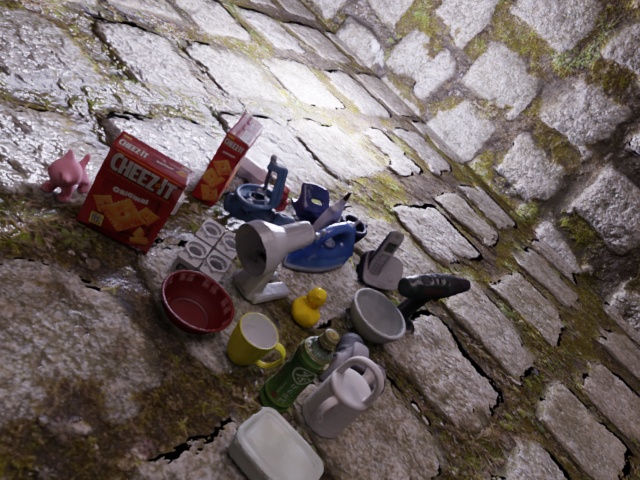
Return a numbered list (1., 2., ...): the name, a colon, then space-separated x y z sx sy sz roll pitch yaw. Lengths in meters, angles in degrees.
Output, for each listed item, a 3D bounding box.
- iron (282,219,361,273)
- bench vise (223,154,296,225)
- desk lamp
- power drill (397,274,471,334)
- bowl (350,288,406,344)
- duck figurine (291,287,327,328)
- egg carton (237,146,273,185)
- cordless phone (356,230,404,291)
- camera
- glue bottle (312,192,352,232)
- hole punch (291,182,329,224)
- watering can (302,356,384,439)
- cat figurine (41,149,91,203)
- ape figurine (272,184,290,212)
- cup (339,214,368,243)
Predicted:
1. iron: 0.014 0.006 1.571 0.118 0.141 0.259 49 31 17
2. bench vise: -0.122 -0.108 1.496 0.208 0.219 0.121 28 32 -18
3. desk lamp: -0.116 0.041 1.309 0.204 0.213 0.117 -6 52 -51
4. power drill: 0.281 0.167 1.580 0.230 0.208 0.075 11 40 -39
5. bowl: 0.138 0.211 1.497 0.168 0.074 0.167 28 32 -19
6. duck figurine: -0.019 0.155 1.389 0.077 0.086 0.104 34 30 -8
7. egg carton: -0.210 -0.227 1.709 0.150 0.069 0.107 37 30 -3
8. cordless phone: 0.206 0.057 1.669 0.148 0.185 0.094 16 37 -34
9. camera: 0.085 0.282 1.317 0.143 0.100 0.137 33 31 -11
10. glue bottle: 0.039 -0.078 1.678 0.037 0.173 0.078 50 32 18
11. hole punch: -0.019 -0.109 1.738 0.109 0.091 0.101 15 38 -36
12. watering can: 0.058 0.305 1.163 0.101 0.194 0.173 38 30 -1
13. cat figurine: -0.524 -0.143 1.203 0.067 0.117 0.128 36 30 -5
14. ape figurine: -0.120 -0.122 1.645 0.078 0.092 0.076 23 34 -26
15. cup: 0.088 -0.018 1.730 0.118 0.095 0.091 -9 54 -52
